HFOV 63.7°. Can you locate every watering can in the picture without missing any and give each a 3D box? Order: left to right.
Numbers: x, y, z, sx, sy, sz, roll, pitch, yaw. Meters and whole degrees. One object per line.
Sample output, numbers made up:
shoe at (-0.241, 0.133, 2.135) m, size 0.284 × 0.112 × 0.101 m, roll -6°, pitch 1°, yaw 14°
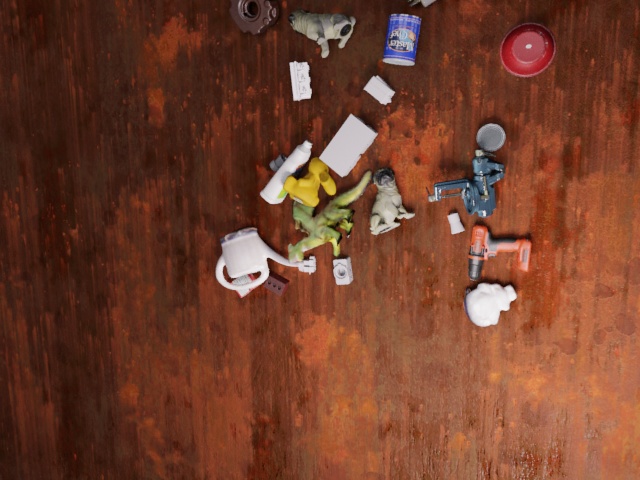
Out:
watering can at (-0.241, 0.054, 1.909) m, size 0.346 × 0.104 × 0.226 m, roll -19°, pitch 83°, yaw 15°

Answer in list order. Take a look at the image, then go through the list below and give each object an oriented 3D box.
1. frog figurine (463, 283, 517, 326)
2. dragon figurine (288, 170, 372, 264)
frog figurine at (0.550, 0.204, 1.658) m, size 0.158 × 0.122 × 0.139 m, roll -15°, pitch 75°, yaw 32°
dragon figurine at (0.006, -0.091, 1.818) m, size 0.244 × 0.121 × 0.411 m, roll 24°, pitch 89°, yaw 20°
